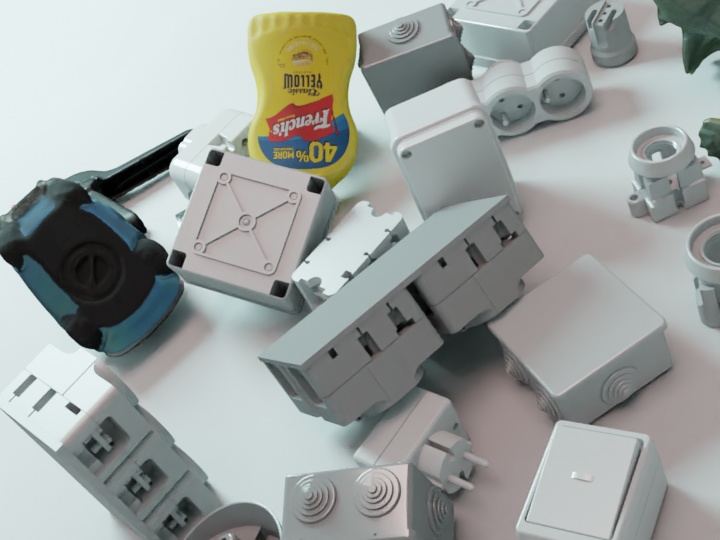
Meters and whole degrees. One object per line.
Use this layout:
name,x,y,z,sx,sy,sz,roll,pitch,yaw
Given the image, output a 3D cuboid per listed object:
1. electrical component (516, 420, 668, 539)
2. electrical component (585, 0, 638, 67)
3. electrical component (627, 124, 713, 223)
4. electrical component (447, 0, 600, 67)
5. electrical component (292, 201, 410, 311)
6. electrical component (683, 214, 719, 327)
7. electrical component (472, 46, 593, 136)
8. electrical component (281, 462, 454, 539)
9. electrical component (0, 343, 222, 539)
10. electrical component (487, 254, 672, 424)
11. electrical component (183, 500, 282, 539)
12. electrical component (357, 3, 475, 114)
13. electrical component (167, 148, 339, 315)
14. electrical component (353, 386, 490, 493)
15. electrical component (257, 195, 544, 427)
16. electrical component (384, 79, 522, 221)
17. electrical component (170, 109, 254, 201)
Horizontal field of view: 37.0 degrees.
electrical component,0.134,0.142,0.631,0.062,0.061,0.096,6,52,33
electrical component,0.219,-0.208,0.943,0.040,0.046,0.040,-15,43,15
electrical component,0.227,-0.074,0.799,0.066,0.055,0.048,-25,42,5
electrical component,0.152,-0.241,1.005,0.109,0.056,0.108,22,62,41
electrical component,0.000,0.000,0.849,0.050,0.055,0.089,22,62,41
electrical component,0.247,-0.001,0.714,0.058,0.057,0.078,-10,45,20
electrical component,0.128,-0.158,0.939,0.138,0.052,0.073,-17,43,13
electrical component,0.007,0.156,0.660,0.100,0.099,0.048,-10,58,20
electrical component,-0.169,0.125,0.746,0.089,0.150,0.061,23,63,42
electrical component,0.149,0.050,0.724,0.100,0.048,0.099,-33,42,-5
electrical component,-0.081,0.202,0.686,0.099,0.064,0.099,-15,43,15
electrical component,0.052,-0.185,0.974,0.100,0.099,0.048,-18,55,12
electrical component,-0.086,-0.032,0.879,0.109,0.056,0.108,16,78,13
electrical component,0.049,0.123,0.707,0.077,0.047,0.065,17,59,39
electrical component,0.030,0.030,0.760,0.186,0.060,0.105,-39,12,-17
electrical component,0.074,-0.082,0.847,0.078,0.113,0.057,-22,39,7
electrical component,-0.132,-0.106,1.028,0.059,0.053,0.095,21,61,41
